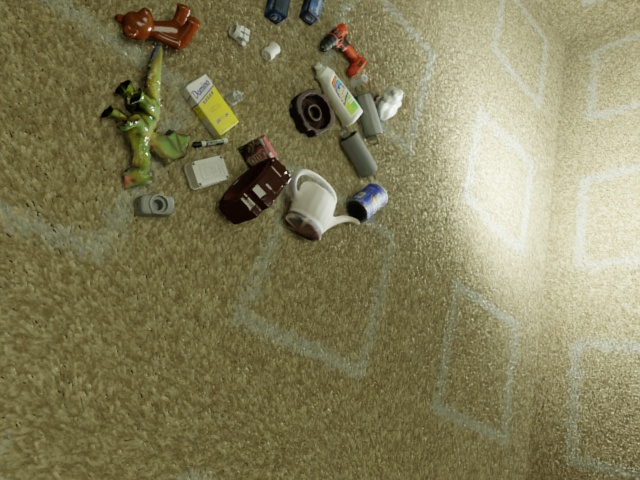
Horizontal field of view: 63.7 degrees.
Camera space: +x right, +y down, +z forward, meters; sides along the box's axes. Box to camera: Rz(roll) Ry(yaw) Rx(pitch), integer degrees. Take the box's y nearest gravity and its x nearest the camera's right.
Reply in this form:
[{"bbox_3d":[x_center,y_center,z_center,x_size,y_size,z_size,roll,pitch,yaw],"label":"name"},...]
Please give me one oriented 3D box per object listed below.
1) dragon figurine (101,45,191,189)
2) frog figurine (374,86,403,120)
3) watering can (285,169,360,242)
[{"bbox_3d":[-0.460,-0.327,1.447,0.238,0.122,0.418,50,51,-45],"label":"dragon figurine"},{"bbox_3d":[0.286,-0.558,2.093,0.138,0.158,0.122,-17,95,-42],"label":"frog figurine"},{"bbox_3d":[0.005,-0.090,1.785,0.343,0.103,0.229,42,58,-30],"label":"watering can"}]
